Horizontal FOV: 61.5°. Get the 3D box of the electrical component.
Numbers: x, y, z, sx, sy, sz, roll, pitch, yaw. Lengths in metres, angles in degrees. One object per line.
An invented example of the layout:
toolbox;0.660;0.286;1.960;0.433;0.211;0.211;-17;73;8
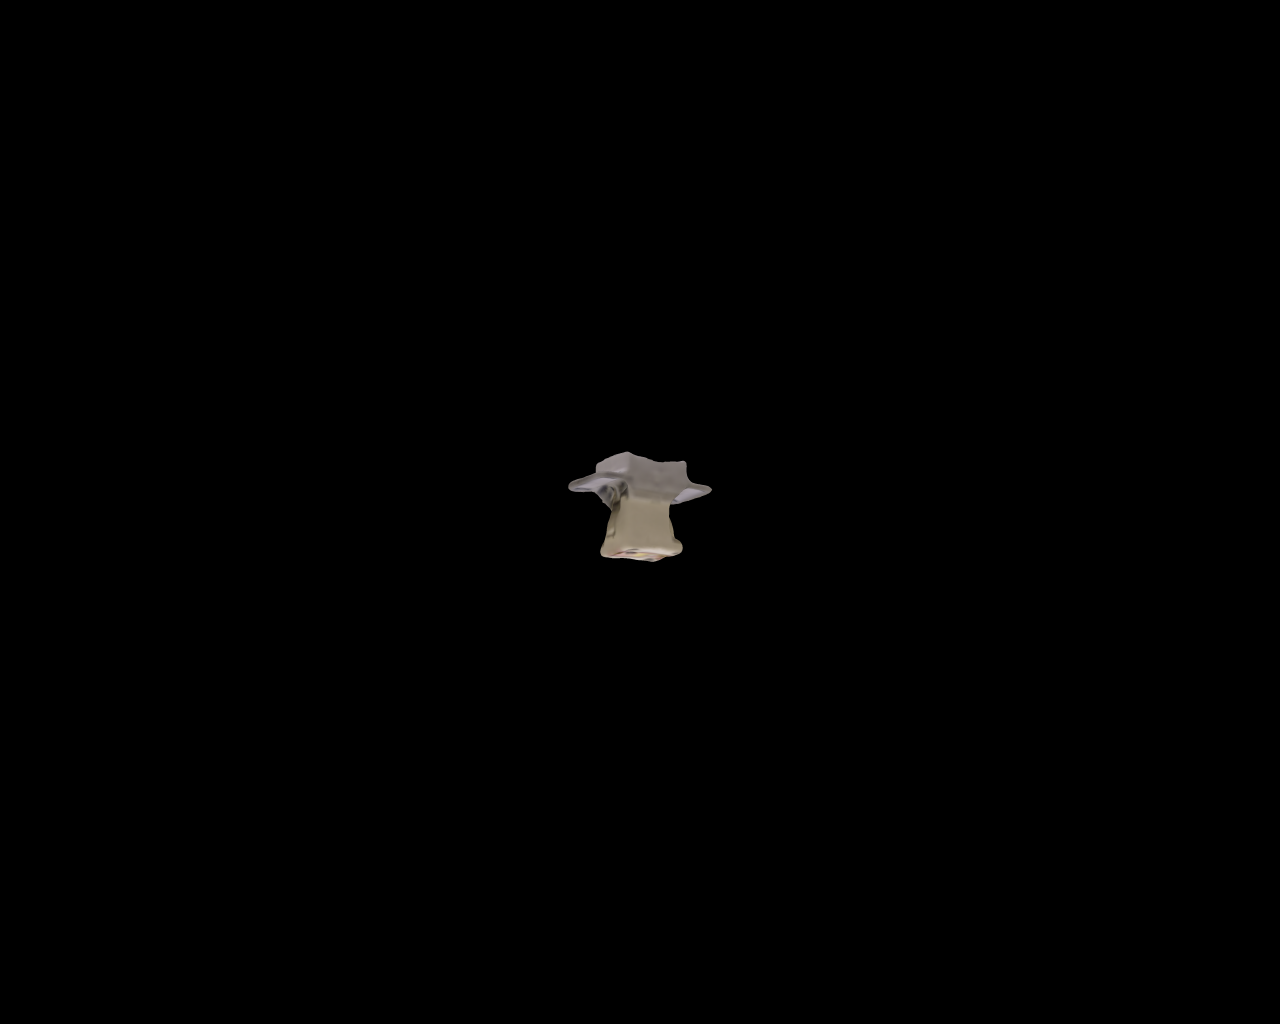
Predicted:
electrical component;0.001;-0.003;0.650;0.081;0.064;0.042;7;-15;-30
